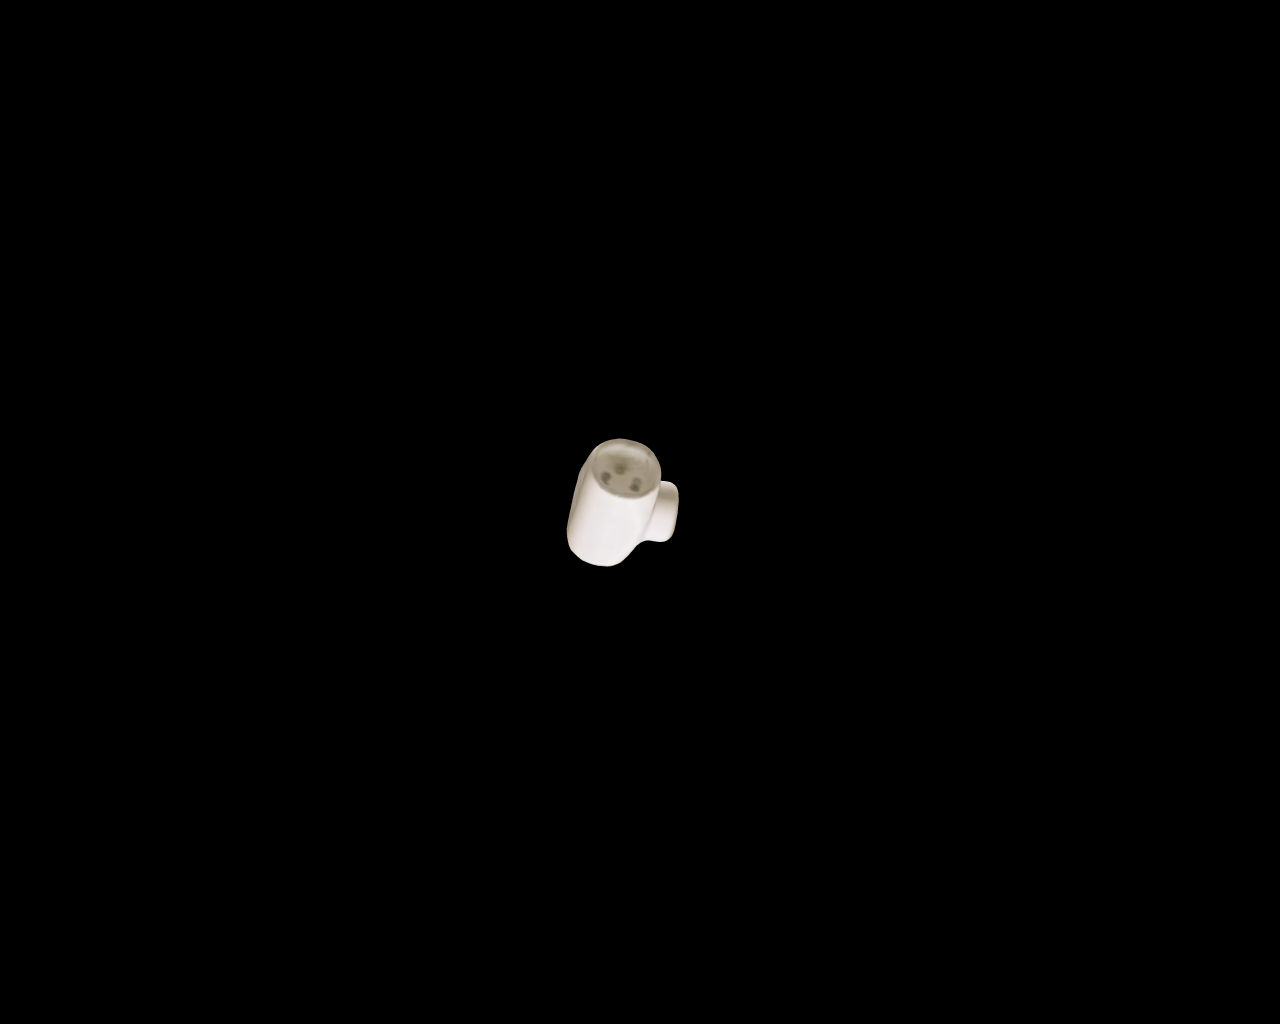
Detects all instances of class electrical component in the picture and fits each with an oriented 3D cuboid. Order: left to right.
[{"bbox_3d":[0.001,-0.003,0.650,0.079,0.044,0.077,8,-35,-11],"label":"electrical component"}]
